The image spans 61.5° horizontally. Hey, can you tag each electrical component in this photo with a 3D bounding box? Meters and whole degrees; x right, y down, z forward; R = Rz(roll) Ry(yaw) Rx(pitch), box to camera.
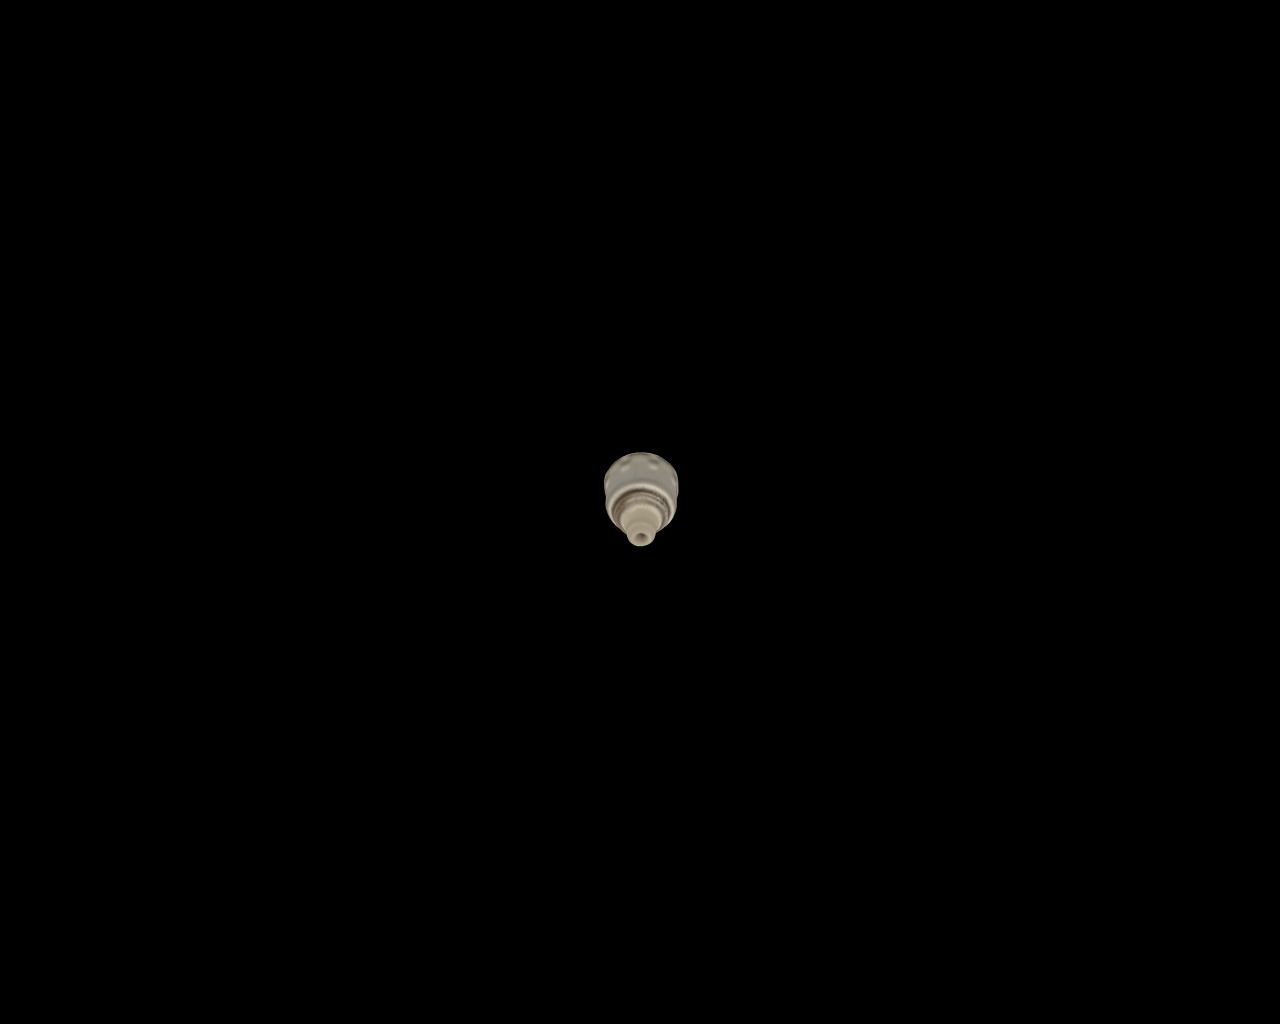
[{"bbox_3d":[0.001,-0.003,0.650,0.048,0.048,0.062,0,38,0],"label":"electrical component"}]
